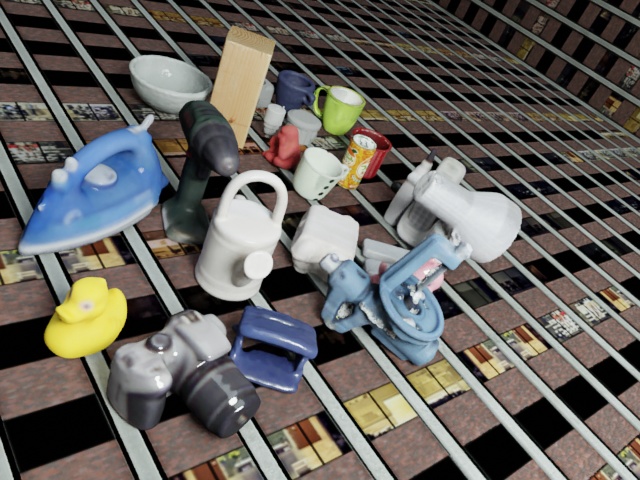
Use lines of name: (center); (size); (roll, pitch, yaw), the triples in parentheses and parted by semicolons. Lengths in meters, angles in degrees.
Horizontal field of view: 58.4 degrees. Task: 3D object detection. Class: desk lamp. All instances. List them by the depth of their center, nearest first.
desk lamp: (0.204, -0.009, 0.976); (0.203, 0.213, 0.118); (16, 35, -13)

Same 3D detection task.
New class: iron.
iron: (-0.321, -0.088, 0.818); (0.118, 0.141, 0.259); (29, 35, 6)

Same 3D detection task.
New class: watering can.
watering can: (-0.102, -0.009, 0.804); (0.101, 0.194, 0.172); (-11, 48, -40)

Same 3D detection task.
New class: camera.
camera: (-0.141, 0.156, 0.644); (0.136, 0.101, 0.143); (41, 38, 22)

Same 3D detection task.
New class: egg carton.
egg carton: (0.009, 0.003, 0.966); (0.107, 0.069, 0.150); (22, 35, -5)

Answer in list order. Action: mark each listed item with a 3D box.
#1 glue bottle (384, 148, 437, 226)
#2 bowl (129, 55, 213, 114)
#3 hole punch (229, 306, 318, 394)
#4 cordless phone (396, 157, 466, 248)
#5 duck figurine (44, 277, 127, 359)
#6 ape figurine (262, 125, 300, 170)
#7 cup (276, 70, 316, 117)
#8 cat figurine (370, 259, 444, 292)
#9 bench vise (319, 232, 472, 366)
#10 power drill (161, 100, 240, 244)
glue bottle: (0.187, -0.107, 1.131); (0.037, 0.173, 0.078); (40, 37, 21)
bowl: (-0.309, -0.307, 1.173); (0.168, 0.074, 0.167); (17, 35, -12)
hole punch: (-0.060, 0.126, 0.742); (0.109, 0.091, 0.101); (20, 35, -8)
cordless phone: (0.243, -0.051, 1.080); (0.147, 0.185, 0.094); (35, 36, 14)
duck figurine: (-0.272, 0.079, 0.677); (0.077, 0.086, 0.105); (34, 35, 12)
ape figurine: (-0.070, -0.192, 1.154); (0.076, 0.092, 0.078); (18, 35, -10)
cup: (-0.059, -0.328, 1.338); (0.092, 0.095, 0.117); (-14, 50, -43)
cat figurine: (0.143, 0.064, 0.927); (0.128, 0.117, 0.067); (12, 37, -19)
bench vise: (0.103, 0.067, 0.807); (0.207, 0.219, 0.121); (18, 35, -10)
power drill: (-0.179, -0.100, 0.862); (0.076, 0.208, 0.229); (4, 40, -28)
